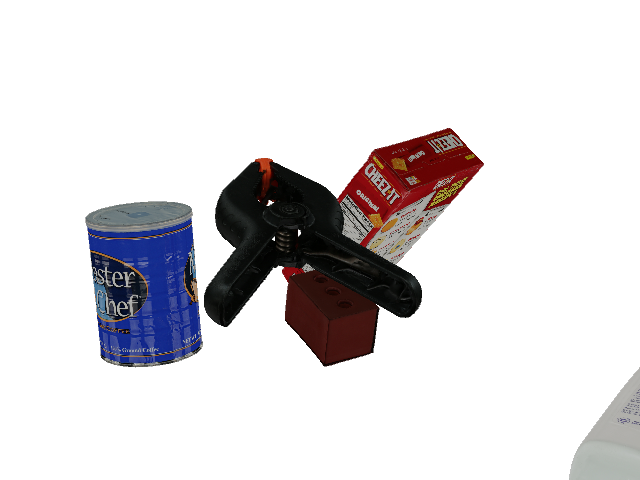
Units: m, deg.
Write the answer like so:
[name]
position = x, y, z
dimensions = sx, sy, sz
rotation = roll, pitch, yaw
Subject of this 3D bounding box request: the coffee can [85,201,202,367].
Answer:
[coffee can]
position = -0.172, 0.041, 1.047
dimensions = 0.103, 0.140, 0.103
rotation = -3, 14, 1

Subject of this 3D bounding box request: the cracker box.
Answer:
[cracker box]
position = 0.069, -0.027, 1.247
dimensions = 0.163, 0.072, 0.214
rotation = -22, -24, -50

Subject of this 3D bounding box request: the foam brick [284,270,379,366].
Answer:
[foam brick]
position = 0.009, 0.066, 0.951
dimensions = 0.052, 0.051, 0.078
rotation = -13, 35, -27

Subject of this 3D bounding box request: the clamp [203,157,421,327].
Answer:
[clamp]
position = -0.027, 0.000, 0.631
dimensions = 0.120, 0.039, 0.172
rotation = -1, 26, -25

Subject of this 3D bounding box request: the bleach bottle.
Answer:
[bleach bottle]
position = 0.241, 0.100, 0.644
dimensions = 0.103, 0.068, 0.250
rotation = 18, 29, 30
